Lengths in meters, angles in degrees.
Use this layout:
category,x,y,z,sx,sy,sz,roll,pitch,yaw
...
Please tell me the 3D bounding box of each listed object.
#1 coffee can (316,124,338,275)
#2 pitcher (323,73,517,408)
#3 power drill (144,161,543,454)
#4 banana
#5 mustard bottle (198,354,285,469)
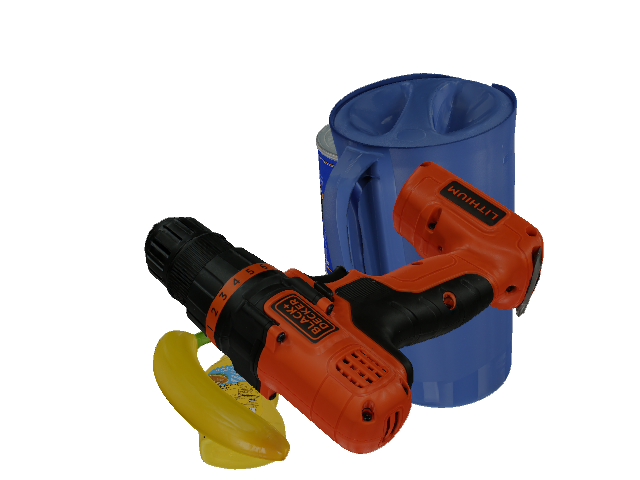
category,x,y,z,sx,sy,sz,roll,pitch,yaw
coffee can,0.051,-0.036,1.013,0.103,0.140,0.103,-3,29,1
pitcher,0.079,0.008,0.805,0.149,0.243,0.145,-9,29,-1
power drill,0.019,0.019,0.599,0.187,0.057,0.185,-28,53,-35
banana,-0.090,0.116,0.845,0.069,0.037,0.198,-9,28,-21
mustard bottle,-0.096,0.186,1.249,0.096,0.058,0.191,-5,28,-5
